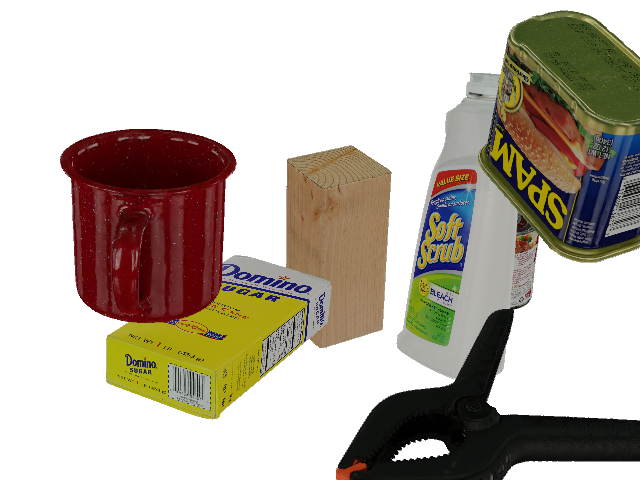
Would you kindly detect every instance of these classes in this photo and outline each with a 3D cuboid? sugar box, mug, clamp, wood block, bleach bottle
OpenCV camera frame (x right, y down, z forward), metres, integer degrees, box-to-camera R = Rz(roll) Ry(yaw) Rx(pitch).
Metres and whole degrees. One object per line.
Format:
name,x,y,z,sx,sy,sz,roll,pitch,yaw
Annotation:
sugar box,-0.071,0.066,0.801,0.093,0.048,0.176,16,28,22
mug,-0.094,-0.003,0.575,0.093,0.081,0.117,3,25,-3
clamp,0.095,0.113,0.684,0.209,0.036,0.165,-15,33,-21
wood block,0.018,0.008,1.235,0.090,0.206,0.090,-14,32,-26
bleach bottle,0.122,-0.016,0.903,0.068,0.251,0.103,-4,15,-30

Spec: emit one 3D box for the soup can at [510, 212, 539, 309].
soup can,0.203,0.016,1.165,0.068,0.102,0.068,-1,33,0

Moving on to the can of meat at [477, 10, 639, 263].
can of meat,0.128,-0.054,0.537,0.057,0.084,0.102,-15,46,-19
